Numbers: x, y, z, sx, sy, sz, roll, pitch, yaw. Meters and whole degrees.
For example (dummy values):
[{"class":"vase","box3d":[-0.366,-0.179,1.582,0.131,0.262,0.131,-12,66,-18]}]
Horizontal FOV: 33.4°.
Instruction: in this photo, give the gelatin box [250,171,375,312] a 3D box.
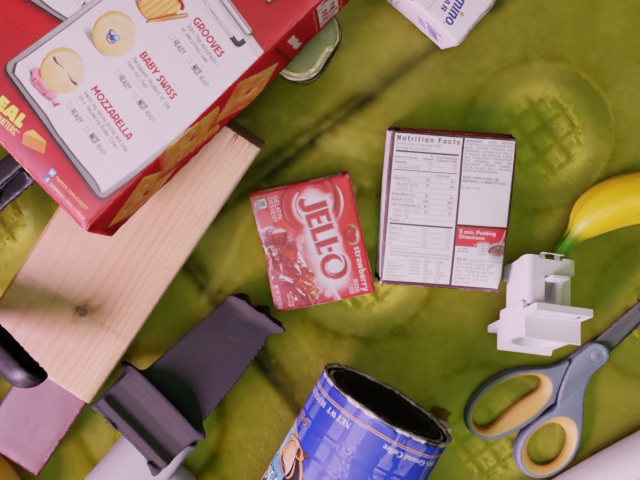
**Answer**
[{"class":"gelatin box","box3d":[-0.005,0.001,0.765,0.073,0.030,0.089,-12,98,2]}]

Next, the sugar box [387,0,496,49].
[{"class":"sugar box","box3d":[0.034,-0.199,0.704,0.176,0.093,0.048,38,97,-6]}]

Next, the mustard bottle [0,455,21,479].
[{"class":"mustard bottle","box3d":[-0.270,0.181,0.777,0.096,0.058,0.191,-34,98,20]}]

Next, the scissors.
[{"class":"scissors","box3d":[0.204,0.104,0.786,0.202,0.016,0.096,-28,99,4]}]

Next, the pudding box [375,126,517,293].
[{"class":"pudding box","box3d":[0.088,-0.022,0.757,0.090,0.039,0.113,5,97,0]}]

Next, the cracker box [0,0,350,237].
[{"class":"cracker box","box3d":[-0.111,-0.133,0.634,0.213,0.072,0.164,-45,86,0]}]

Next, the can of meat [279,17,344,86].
[{"class":"can of meat","box3d":[-0.034,-0.148,0.716,0.102,0.084,0.057,31,97,-4]}]

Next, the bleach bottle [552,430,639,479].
[{"class":"bleach bottle","box3d":[0.208,0.212,0.779,0.251,0.068,0.102,-31,98,7]}]

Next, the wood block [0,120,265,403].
[{"class":"wood block","box3d":[-0.133,-0.005,0.735,0.091,0.090,0.206,34,97,-6]}]

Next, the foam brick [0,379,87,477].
[{"class":"foam brick","box3d":[-0.199,0.119,0.772,0.051,0.053,0.078,34,98,-5]}]

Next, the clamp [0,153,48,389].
[{"class":"clamp","box3d":[-0.253,0.002,0.700,0.210,0.036,0.164,6,79,22]}]

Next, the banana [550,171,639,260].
[{"class":"banana","box3d":[0.265,-0.016,0.759,0.198,0.037,0.070,3,115,2]}]

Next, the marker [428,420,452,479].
[{"class":"marker","box3d":[0.066,0.190,0.798,0.020,0.020,0.121,23,98,-3]}]

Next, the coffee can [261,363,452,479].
[{"class":"coffee can","box3d":[0.014,0.173,0.753,0.103,0.103,0.140,29,97,-4]}]
